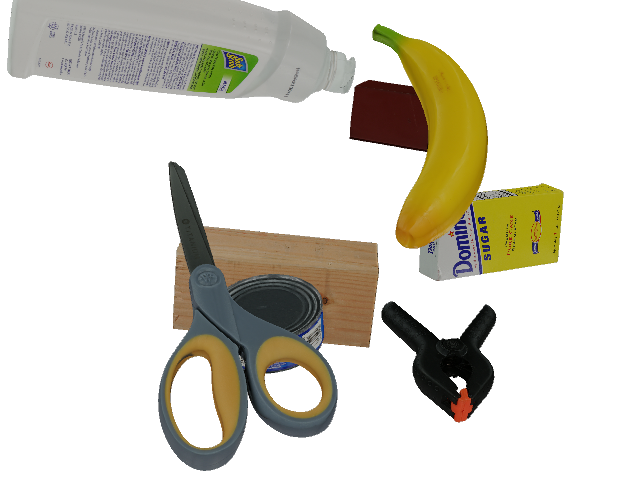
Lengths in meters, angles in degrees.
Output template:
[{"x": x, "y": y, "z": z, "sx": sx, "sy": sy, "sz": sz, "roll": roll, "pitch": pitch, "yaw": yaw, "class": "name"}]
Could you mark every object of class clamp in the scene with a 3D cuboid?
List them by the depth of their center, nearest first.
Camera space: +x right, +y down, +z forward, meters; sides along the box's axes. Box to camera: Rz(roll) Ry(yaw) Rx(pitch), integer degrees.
[{"x": 0.137, "y": 0.113, "z": 1.066, "sx": 0.120, "sy": 0.039, "sz": 0.171, "roll": -8, "pitch": 36, "yaw": -9, "class": "clamp"}]

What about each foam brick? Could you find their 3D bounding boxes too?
[{"x": 0.072, "y": -0.116, "z": 0.988, "sx": 0.078, "sy": 0.051, "sz": 0.053, "roll": 11, "pitch": 17, "yaw": 17, "class": "foam brick"}]

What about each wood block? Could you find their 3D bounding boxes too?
[{"x": -0.046, "y": 0.048, "z": 1.131, "sx": 0.206, "sy": 0.091, "sz": 0.090, "roll": 6, "pitch": 19, "yaw": 0, "class": "wood block"}]

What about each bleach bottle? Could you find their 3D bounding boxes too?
[{"x": -0.100, "y": -0.144, "z": 0.795, "sx": 0.250, "sy": 0.068, "sz": 0.103, "roll": 10, "pitch": -27, "yaw": -14, "class": "bleach bottle"}]

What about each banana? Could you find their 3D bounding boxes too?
[{"x": 0.073, "y": -0.067, "z": 0.681, "sx": 0.069, "sy": 0.198, "sz": 0.037, "roll": -1, "pitch": -43, "yaw": -3, "class": "banana"}]

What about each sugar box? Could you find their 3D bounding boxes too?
[{"x": 0.202, "y": -0.011, "z": 1.255, "sx": 0.175, "sy": 0.093, "sz": 0.048, "roll": -9, "pitch": 19, "yaw": -28, "class": "sugar box"}]

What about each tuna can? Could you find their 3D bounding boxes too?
[{"x": -0.040, "y": 0.064, "z": 0.820, "sx": 0.086, "sy": 0.034, "sz": 0.086, "roll": -3, "pitch": 33, "yaw": 2, "class": "tuna can"}]

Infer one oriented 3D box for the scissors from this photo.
[{"x": -0.040, "y": 0.031, "z": 0.560, "sx": 0.096, "sy": 0.201, "sz": 0.016, "roll": 4, "pitch": -43, "yaw": -5, "class": "scissors"}]
